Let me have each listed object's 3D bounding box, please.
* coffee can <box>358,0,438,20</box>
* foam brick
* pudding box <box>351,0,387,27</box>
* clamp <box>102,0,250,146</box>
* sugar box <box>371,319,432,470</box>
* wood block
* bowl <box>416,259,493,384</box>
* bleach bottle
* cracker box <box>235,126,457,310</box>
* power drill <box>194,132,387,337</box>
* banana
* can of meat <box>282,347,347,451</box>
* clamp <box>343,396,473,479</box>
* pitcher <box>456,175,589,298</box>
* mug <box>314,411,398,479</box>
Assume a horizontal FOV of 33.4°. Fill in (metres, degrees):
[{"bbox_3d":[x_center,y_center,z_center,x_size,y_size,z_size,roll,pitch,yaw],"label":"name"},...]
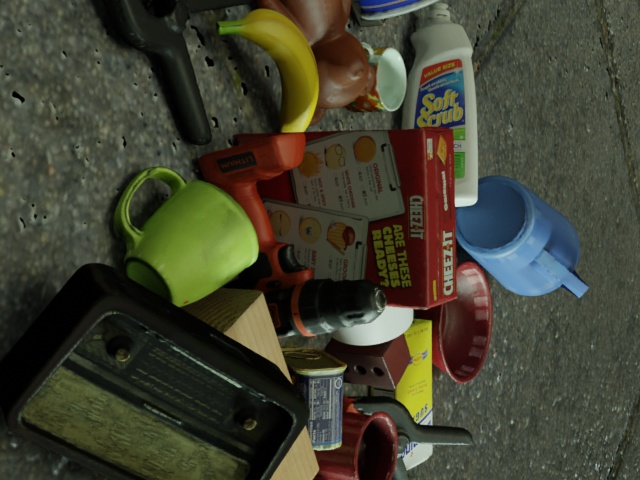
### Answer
[{"bbox_3d":[0.073,-0.317,1.124,0.102,0.103,0.140,-44,122,-47],"label":"coffee can"},{"bbox_3d":[0.055,0.130,1.210,0.051,0.078,0.053,-55,135,-42],"label":"foam brick"},{"bbox_3d":[0.057,-0.314,1.221,0.090,0.039,0.113,-54,133,-40],"label":"pudding box"},{"bbox_3d":[-0.130,-0.205,0.942,0.209,0.036,0.164,49,50,-51],"label":"clamp"},{"bbox_3d":[0.101,0.191,1.313,0.093,0.048,0.176,-12,101,-55],"label":"sugar box"},{"bbox_3d":[-0.081,0.154,0.989,0.090,0.091,0.206,-46,128,-46],"label":"wood block"},{"bbox_3d":[0.171,0.106,1.405,0.161,0.055,0.162,-5,96,-57],"label":"bowl"},{"bbox_3d":[0.142,-0.168,1.325,0.068,0.102,0.251,44,44,-82],"label":"bleach bottle"},{"bbox_3d":[0.023,-0.024,1.025,0.071,0.214,0.164,-11,101,-55],"label":"cracker box"},{"bbox_3d":[-0.034,-0.001,0.986,0.057,0.185,0.187,-15,95,-57],"label":"power drill"},{"bbox_3d":[-0.036,-0.165,1.040,0.197,0.070,0.037,58,17,-55],"label":"banana"},{"bbox_3d":[-0.014,0.160,1.087,0.057,0.102,0.084,-1,97,-21],"label":"can of meat"},{"bbox_3d":[0.086,0.246,1.250,0.171,0.039,0.120,29,85,-17],"label":"clamp"},{"bbox_3d":[0.268,-0.001,1.428,0.242,0.149,0.145,25,62,-64],"label":"pitcher"},{"bbox_3d":[0.034,0.236,1.179,0.117,0.082,0.093,47,54,-47],"label":"mug"}]
